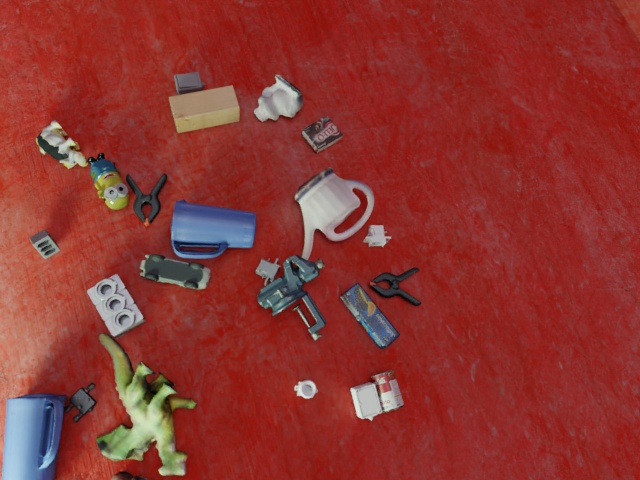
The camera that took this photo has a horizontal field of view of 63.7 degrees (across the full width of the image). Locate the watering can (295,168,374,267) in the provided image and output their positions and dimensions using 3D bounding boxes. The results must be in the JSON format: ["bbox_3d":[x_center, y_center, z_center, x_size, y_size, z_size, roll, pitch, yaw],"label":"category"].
[{"bbox_3d":[0.005,-0.081,1.609,0.350,0.103,0.225,-39,81,-11],"label":"watering can"}]

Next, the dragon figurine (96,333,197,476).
[{"bbox_3d":[-0.484,0.450,1.333,0.412,0.120,0.245,33,76,13],"label":"dragon figurine"}]

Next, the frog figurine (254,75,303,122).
[{"bbox_3d":[-0.139,-0.459,1.736,0.137,0.124,0.158,37,105,-4],"label":"frog figurine"}]
